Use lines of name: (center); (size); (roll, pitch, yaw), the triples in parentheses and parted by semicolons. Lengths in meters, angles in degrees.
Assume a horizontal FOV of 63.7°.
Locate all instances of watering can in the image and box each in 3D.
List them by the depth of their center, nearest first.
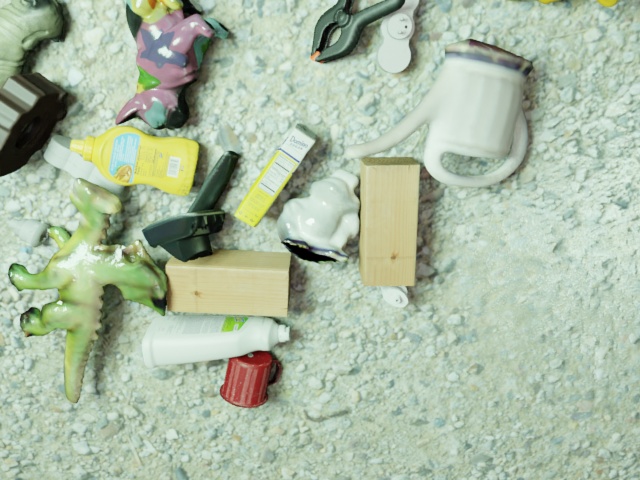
watering can: (0.205, -0.195, 0.788); (0.347, 0.105, 0.222); (4, 102, -30)

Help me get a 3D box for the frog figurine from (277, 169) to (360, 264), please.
frog figurine: (0.003, -0.045, 0.886); (0.137, 0.121, 0.162); (13, 70, 5)

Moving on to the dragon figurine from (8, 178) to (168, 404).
dragon figurine: (-0.371, 0.094, 0.870); (0.242, 0.124, 0.405); (-3, 106, 17)
